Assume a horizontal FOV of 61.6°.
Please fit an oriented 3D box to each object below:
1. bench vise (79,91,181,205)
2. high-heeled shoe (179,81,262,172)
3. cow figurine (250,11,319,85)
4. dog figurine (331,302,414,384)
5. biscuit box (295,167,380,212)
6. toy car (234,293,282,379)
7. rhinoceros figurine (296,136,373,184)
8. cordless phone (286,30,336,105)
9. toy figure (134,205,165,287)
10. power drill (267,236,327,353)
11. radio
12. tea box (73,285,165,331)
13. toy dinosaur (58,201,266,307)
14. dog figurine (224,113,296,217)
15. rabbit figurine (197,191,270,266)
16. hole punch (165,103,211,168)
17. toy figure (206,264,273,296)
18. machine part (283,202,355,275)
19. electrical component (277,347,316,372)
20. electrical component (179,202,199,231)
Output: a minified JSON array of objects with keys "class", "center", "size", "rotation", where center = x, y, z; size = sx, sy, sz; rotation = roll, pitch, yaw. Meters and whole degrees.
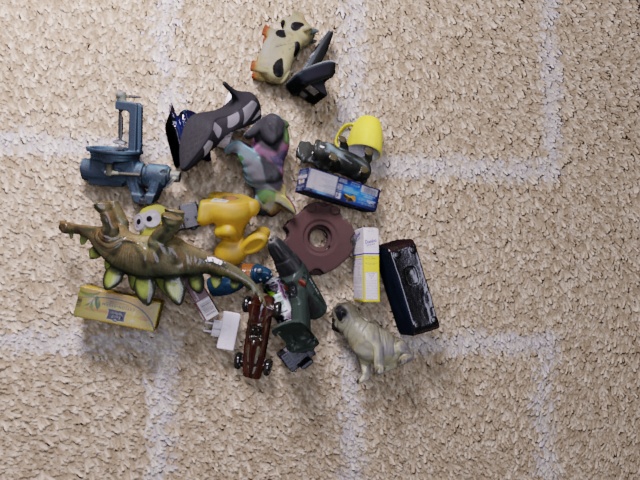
[{"class":"bench vise","center":[-0.417,-0.202,1.186],"size":[0.224,0.129,0.240],"rotation":[7,103,8]},{"class":"high-heeled shoe","center":[-0.217,-0.234,1.197],"size":[0.086,0.145,0.248],"rotation":[20,77,32]},{"class":"cow figurine","center":[-0.082,-0.468,1.305],"size":[0.127,0.085,0.195],"rotation":[19,79,-3]},{"class":"dog figurine","center":[0.128,0.225,1.291],"size":[0.172,0.121,0.190],"rotation":[-5,66,-44]},{"class":"biscuit box","center":[0.045,-0.117,1.288],"size":[0.202,0.063,0.059],"rotation":[15,84,-27]},{"class":"toy car","center":[-0.144,0.221,1.226],"size":[0.089,0.053,0.202],"rotation":[11,94,8]},{"class":"rhinoceros figurine","center":[0.037,-0.195,1.293],"size":[0.190,0.112,0.073],"rotation":[17,71,-8]},{"class":"cordless phone","center":[0.001,-0.429,1.285],"size":[0.089,0.147,0.184],"rotation":[27,84,-16]},{"class":"toy figure","center":[-0.362,0.010,1.211],"size":[0.082,0.089,0.180],"rotation":[-17,97,-8]},{"class":"power drill","center":[-0.060,0.130,1.186],"size":[0.086,0.207,0.231],"rotation":[-24,127,13]},{"class":"radio","center":[0.206,0.112,1.290],"size":[0.073,0.131,0.229],"rotation":[-18,89,-11]},{"class":"tea box","center":[-0.435,0.148,1.175],"size":[0.170,0.098,0.068],"rotation":[15,83,-12]},{"class":"toy dinosaur","center":[-0.332,0.032,1.121],"size":[0.472,0.105,0.198],"rotation":[11,101,7]},{"class":"dog figurine","center":[-0.108,-0.162,1.260],"size":[0.191,0.108,0.219],"rotation":[-38,98,2]},{"class":"rabbit figurine","center":[-0.197,-0.017,1.237],"size":[0.162,0.122,0.173],"rotation":[6,105,-5]},{"class":"hole punch","center":[-0.297,-0.233,1.230],"size":[0.092,0.116,0.142],"rotation":[-11,88,-20]},{"class":"toy figure","center":[-0.183,0.087,1.232],"size":[0.155,0.064,0.058],"rotation":[-16,72,7]},{"class":"machine part","center":[-0.003,-0.004,1.297],"size":[0.179,0.056,0.179],"rotation":[1,87,-11]},{"class":"electrical component","center":[-0.052,0.263,1.232],"size":[0.075,0.119,0.047],"rotation":[-36,93,-10]},{"class":"electrical component","center":[-0.302,-0.055,1.257],"size":[0.094,0.021,0.063],"rotation":[-16,89,-13]}]
